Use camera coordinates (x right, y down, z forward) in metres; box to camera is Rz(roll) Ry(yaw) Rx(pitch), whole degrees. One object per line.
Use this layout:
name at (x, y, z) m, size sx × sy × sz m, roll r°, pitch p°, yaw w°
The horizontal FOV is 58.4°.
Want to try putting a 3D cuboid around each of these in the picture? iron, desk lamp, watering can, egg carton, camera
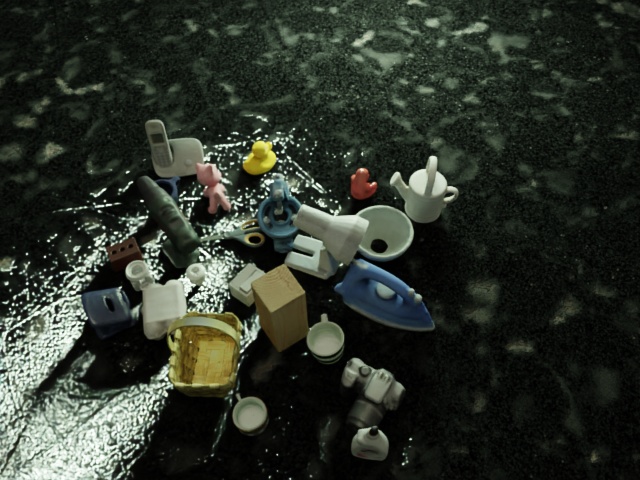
iron at (0.166, 0.124, 1.371) m, size 0.257 × 0.141 × 0.119 m, roll 26°, pitch 60°, yaw 17°
desk lamp at (0.013, 0.005, 1.410) m, size 0.203 × 0.214 × 0.118 m, roll 17°, pitch 58°, yaw 12°
watering can at (0.276, -0.139, 1.516) m, size 0.173 × 0.194 × 0.101 m, roll -9°, pitch 56°, yaw -5°
egg carton at (-0.377, 0.169, 1.391) m, size 0.107 × 0.069 × 0.150 m, roll -11°, pitch 56°, yaw -6°
camera at (0.098, 0.346, 1.245) m, size 0.143 × 0.101 × 0.137 m, roll 25°, pitch 60°, yaw 17°

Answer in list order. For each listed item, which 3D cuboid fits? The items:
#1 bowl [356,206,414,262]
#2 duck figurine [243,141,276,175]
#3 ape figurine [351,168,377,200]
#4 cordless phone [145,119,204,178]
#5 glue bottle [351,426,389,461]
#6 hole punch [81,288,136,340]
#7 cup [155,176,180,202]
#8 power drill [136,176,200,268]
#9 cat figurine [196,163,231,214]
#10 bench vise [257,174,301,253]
bowl at (0.158, -0.005, 1.499) m, size 0.167 × 0.075 × 0.167 m, roll 0°, pitch 56°, yaw 1°
duck figurine at (-0.178, -0.246, 1.661) m, size 0.105 × 0.086 × 0.077 m, roll -34°, pitch 62°, yaw -20°
ape figurine at (0.118, -0.163, 1.597) m, size 0.076 × 0.092 × 0.077 m, roll -38°, pitch 63°, yaw -22°
cordless phone at (-0.411, -0.266, 1.618) m, size 0.147 × 0.185 × 0.094 m, roll -9°, pitch 56°, yaw -5°
glue bottle at (0.104, 0.406, 1.160) m, size 0.078 × 0.173 × 0.037 m, roll 4°, pitch 56°, yaw 4°
hole punch at (-0.510, 0.167, 1.381) m, size 0.101 × 0.091 × 0.108 m, roll -26°, pitch 59°, yaw -16°
cup at (-0.419, -0.113, 1.568) m, size 0.091 × 0.095 × 0.118 m, roll 28°, pitch 61°, yaw 18°
power drill at (-0.374, -0.030, 1.443) m, size 0.076 × 0.208 × 0.229 m, roll -35°, pitch 62°, yaw -20°
cat figurine at (-0.298, -0.155, 1.581) m, size 0.067 × 0.118 × 0.127 m, roll -20°, pitch 58°, yaw -12°
bench vise at (-0.116, -0.099, 1.479) m, size 0.121 × 0.220 × 0.207 m, roll -20°, pitch 58°, yaw -12°
